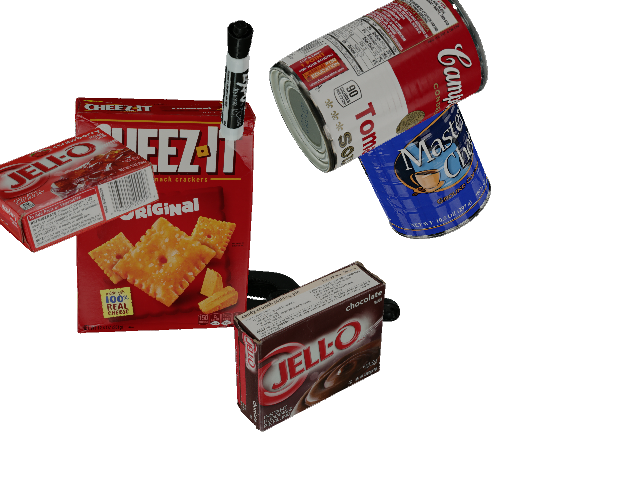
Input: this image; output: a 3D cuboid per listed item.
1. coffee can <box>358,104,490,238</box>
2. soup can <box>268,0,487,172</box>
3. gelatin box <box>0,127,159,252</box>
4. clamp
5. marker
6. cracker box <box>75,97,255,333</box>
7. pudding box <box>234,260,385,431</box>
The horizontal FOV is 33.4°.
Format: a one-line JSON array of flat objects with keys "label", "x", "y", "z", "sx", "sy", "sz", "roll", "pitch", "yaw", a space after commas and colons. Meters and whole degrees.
[{"label": "coffee can", "x": 0.084, "y": -0.087, "z": 0.966, "sx": 0.103, "sy": 0.140, "sz": 0.103, "roll": -19, "pitch": 36, "yaw": 14}, {"label": "soup can", "x": 0.031, "y": -0.090, "z": 0.590, "sx": 0.102, "sy": 0.068, "sz": 0.068, "roll": -29, "pitch": 6, "yaw": -12}, {"label": "gelatin box", "x": -0.156, "y": -0.033, "z": 0.653, "sx": 0.089, "sy": 0.030, "sz": 0.073, "roll": -25, "pitch": 36, "yaw": -28}, {"label": "clamp", "x": -0.043, "y": 0.080, "z": 1.139, "sx": 0.210, "sy": 0.036, "sz": 0.164, "roll": 18, "pitch": 33, "yaw": 27}, {"label": "marker", "x": -0.065, "y": -0.122, "z": 0.819, "sx": 0.020, "sy": 0.020, "sz": 0.121, "roll": 0, "pitch": -34, "yaw": -8}, {"label": "cracker box", "x": -0.148, "y": -0.022, "z": 1.008, "sx": 0.164, "sy": 0.214, "sz": 0.072, "roll": 0, "pitch": 20, "yaw": -13}, {"label": "pudding box", "x": -0.008, "y": 0.076, "z": 0.775, "sx": 0.113, "sy": 0.090, "sz": 0.039, "roll": -25, "pitch": 46, "yaw": -29}]
